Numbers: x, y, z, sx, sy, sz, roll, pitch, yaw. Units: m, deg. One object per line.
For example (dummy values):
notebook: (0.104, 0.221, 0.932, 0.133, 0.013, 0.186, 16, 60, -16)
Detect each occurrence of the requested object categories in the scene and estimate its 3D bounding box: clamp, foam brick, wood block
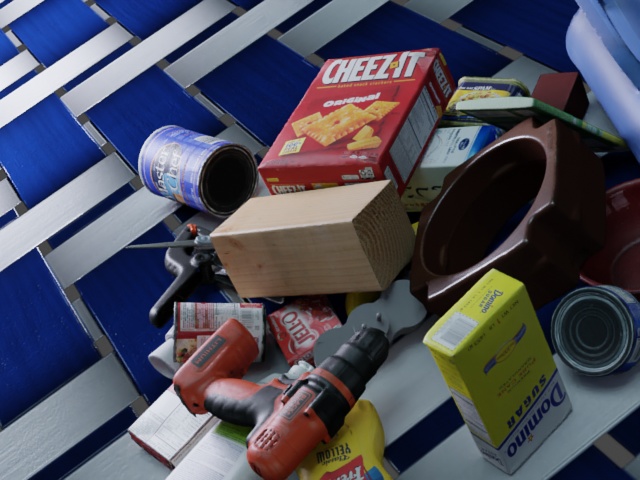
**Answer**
clamp: (-0.149, 0.040, 1.318, 0.164, 0.036, 0.210, -13, 31, -18)
foam brick: (0.283, -0.157, 1.280, 0.051, 0.053, 0.078, 2, 47, 34)
wood block: (-0.008, 0.002, 1.185, 0.207, 0.090, 0.090, -6, 29, 39)

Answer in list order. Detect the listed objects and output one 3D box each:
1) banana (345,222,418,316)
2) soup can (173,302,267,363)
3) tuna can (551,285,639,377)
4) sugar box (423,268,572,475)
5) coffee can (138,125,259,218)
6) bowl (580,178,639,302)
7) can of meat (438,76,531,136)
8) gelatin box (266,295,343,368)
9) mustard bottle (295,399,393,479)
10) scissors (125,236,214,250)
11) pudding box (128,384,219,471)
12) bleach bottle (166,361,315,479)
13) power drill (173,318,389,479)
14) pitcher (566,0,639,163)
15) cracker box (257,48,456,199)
banana: (0.088, 0.030, 1.210, 0.070, 0.037, 0.197, 34, 70, 22)
soup can: (-0.113, 0.103, 1.195, 0.102, 0.068, 0.068, 1, 39, -7)
tuna can: (0.260, 0.085, 0.994, 0.086, 0.033, 0.086, -1, 89, 40)
sugar box: (0.161, 0.120, 0.941, 0.093, 0.176, 0.048, -42, 37, -16)
coffee can: (-0.167, -0.095, 1.458, 0.141, 0.102, 0.102, 19, 58, 44)
bowl: (0.327, 0.009, 1.059, 0.162, 0.055, 0.162, -18, 39, 15)
can of meat: (0.201, -0.154, 1.327, 0.102, 0.057, 0.083, 10, 54, 40)
gelatin box: (-0.013, 0.101, 1.195, 0.073, 0.030, 0.089, -30, 37, 0)
mustard bottle: (0.025, 0.239, 0.990, 0.096, 0.058, 0.191, -19, 39, 4)
scissors: (-0.137, -0.005, 1.344, 0.201, 0.016, 0.096, 4, 27, 0)
pudding box: (-0.142, 0.195, 1.164, 0.113, 0.039, 0.090, -47, 40, -19)
bleach bottle: (-0.080, 0.223, 1.074, 0.103, 0.068, 0.250, 14, 53, 43)
power drill: (-0.043, 0.137, 1.055, 0.188, 0.057, 0.184, 16, 52, 47)
pitcher: (0.362, -0.173, 1.164, 0.149, 0.145, 0.243, -4, 45, -8)
cracker box: (0.046, -0.134, 1.262, 0.164, 0.072, 0.213, 1, 46, 33)
